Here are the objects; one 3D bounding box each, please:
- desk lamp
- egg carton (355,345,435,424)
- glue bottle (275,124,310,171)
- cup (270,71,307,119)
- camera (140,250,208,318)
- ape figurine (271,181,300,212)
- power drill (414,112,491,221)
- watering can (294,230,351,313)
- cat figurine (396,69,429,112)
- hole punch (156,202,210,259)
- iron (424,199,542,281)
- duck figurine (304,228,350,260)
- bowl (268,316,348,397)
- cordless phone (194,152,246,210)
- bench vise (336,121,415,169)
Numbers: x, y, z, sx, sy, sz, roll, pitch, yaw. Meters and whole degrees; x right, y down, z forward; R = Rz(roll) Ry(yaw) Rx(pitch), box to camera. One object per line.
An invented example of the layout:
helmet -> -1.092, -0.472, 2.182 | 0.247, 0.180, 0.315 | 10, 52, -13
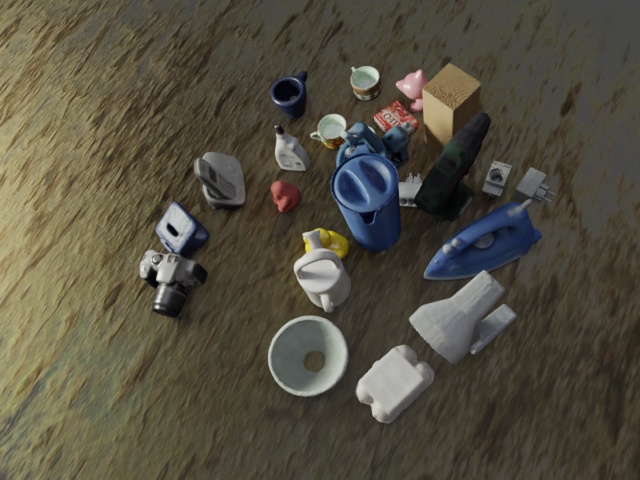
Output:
desk lamp -> 0.278, 0.148, 1.098 | 0.203, 0.214, 0.117 | -40, 65, -7
egg carton -> 0.148, 0.286, 1.145 | 0.150, 0.069, 0.107 | -43, 65, -8
glue bottle -> -0.077, -0.222, 1.356 | 0.078, 0.173, 0.037 | 8, 69, 15
cup -> -0.064, -0.365, 1.459 | 0.091, 0.095, 0.118 | 30, 76, 22
camera -> -0.352, 0.100, 1.313 | 0.143, 0.101, 0.137 | 10, 69, 16
ape figurine -> -0.089, -0.112, 1.355 | 0.076, 0.092, 0.078 | -2, 66, 11
power drill -> 0.286, -0.136, 1.223 | 0.075, 0.209, 0.230 | 32, 77, 23
watering can -> -0.002, 0.063, 1.204 | 0.101, 0.194, 0.172 | -35, 64, -4
cat figurine -> 0.251, -0.358, 1.377 | 0.127, 0.118, 0.067 | 24, 74, 20
hole punch -> -0.335, -0.020, 1.367 | 0.101, 0.091, 0.108 | -44, 65, -8
iron -> 0.330, -0.001, 1.192 | 0.258, 0.142, 0.118 | -28, 64, -1
duck figurine -> 0.012, 0.005, 1.287 | 0.104, 0.086, 0.077 | 6, 68, 14
bowl -> -0.018, 0.247, 1.193 | 0.167, 0.075, 0.167 | -4, 66, 10
cordless phone -> -0.248, -0.164, 1.360 | 0.094, 0.185, 0.147 | -16, 64, 5
bench vise -> 0.112, -0.219, 1.289 | 0.121, 0.220, 0.207 | 33, 77, 23
